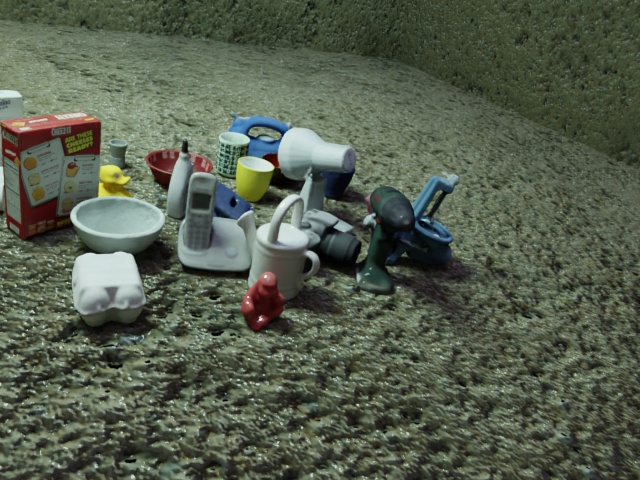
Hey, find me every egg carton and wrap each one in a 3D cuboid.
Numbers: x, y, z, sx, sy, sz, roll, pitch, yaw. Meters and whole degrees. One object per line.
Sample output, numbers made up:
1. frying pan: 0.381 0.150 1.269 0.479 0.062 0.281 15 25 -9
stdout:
1. egg carton: -0.347 0.076 0.936 0.107 0.069 0.150 -2 31 -27

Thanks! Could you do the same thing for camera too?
1. camera: 0.011 0.004 1.191 0.136 0.101 0.143 21 29 16

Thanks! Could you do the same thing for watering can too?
1. watering can: -0.077 0.004 1.052 0.172 0.194 0.101 14 28 3

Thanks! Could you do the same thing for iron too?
1. iron: -0.147 -0.284 1.620 0.259 0.141 0.118 1 30 -22

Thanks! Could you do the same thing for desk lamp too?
1. desk lamp: -0.003 -0.137 1.327 0.202 0.213 0.118 29 32 29

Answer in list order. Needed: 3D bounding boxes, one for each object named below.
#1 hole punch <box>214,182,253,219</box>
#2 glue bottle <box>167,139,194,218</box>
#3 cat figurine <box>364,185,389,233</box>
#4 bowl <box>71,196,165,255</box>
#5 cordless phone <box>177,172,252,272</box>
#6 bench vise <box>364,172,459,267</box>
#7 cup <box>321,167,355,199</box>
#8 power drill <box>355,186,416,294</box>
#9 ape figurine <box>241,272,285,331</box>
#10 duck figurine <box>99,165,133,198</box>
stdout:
1. hole punch: -0.197 -0.067 1.245 0.101 0.091 0.108 12 27 -1
2. glue bottle: -0.298 -0.138 1.245 0.037 0.173 0.078 15 28 5
3. cat figurine: 0.162 -0.072 1.380 0.128 0.118 0.067 10 28 -6
4. bowl: -0.382 -0.016 1.087 0.167 0.075 0.167 10 28 -5
5. cordless phone: -0.190 -0.033 1.083 0.148 0.185 0.094 5 29 -15
6. bench vise: 0.210 -0.043 1.236 0.208 0.220 0.121 -2 31 -26
7. cup: 0.039 -0.165 1.526 0.092 0.095 0.117 8 28 -9
8. power drill: 0.131 -0.004 1.141 0.076 0.208 0.229 8 28 -9
9. ape figurine: -0.096 0.097 0.980 0.078 0.092 0.076 3 29 -18
10. duck figurine: -0.458 -0.121 1.240 0.104 0.086 0.077 9 28 -7
